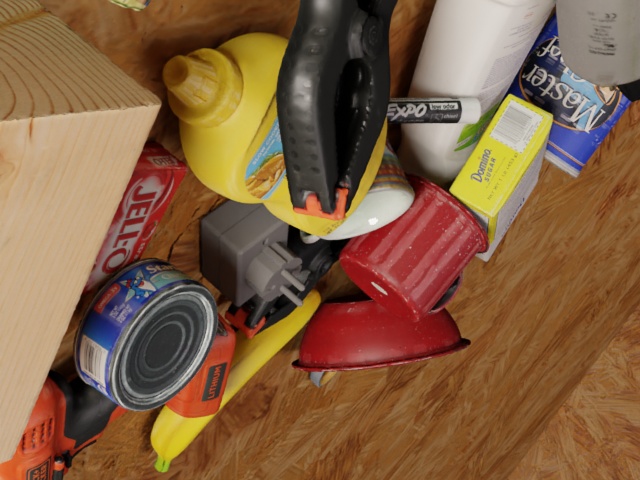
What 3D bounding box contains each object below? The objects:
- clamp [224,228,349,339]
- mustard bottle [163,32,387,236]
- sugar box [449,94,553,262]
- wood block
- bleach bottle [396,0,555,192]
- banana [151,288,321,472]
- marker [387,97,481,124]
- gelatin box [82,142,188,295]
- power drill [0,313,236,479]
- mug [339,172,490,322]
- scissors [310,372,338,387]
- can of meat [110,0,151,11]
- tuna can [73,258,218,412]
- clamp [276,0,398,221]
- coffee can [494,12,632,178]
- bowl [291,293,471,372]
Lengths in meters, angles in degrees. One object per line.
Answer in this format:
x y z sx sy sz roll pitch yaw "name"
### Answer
-0.005 0.001 0.816 0.171 0.039 0.120 -45 152 -30 "clamp"
-0.029 -0.066 0.618 0.096 0.058 0.191 -63 151 2 "mustard bottle"
0.145 -0.046 0.877 0.093 0.048 0.176 -57 170 -7 "sugar box"
-0.162 0.008 0.459 0.090 0.090 0.206 -16 140 -54 "wood block"
0.103 -0.113 0.809 0.102 0.068 0.251 -31 154 -39 "bleach bottle"
-0.073 0.105 0.859 0.197 0.037 0.069 -46 174 -8 "banana"
0.054 -0.089 0.737 0.121 0.020 0.020 -3 137 -21 "marker"
-0.120 -0.011 0.586 0.073 0.030 0.089 -9 135 -60 "gelatin box"
-0.147 0.125 0.717 0.187 0.057 0.185 -31 151 -39 "power drill"
0.074 0.015 0.827 0.081 0.093 0.117 -50 135 -12 "mug"
0.031 0.079 1.037 0.096 0.016 0.202 -39 155 -26 "scissors"
-0.082 -0.145 0.413 0.084 0.057 0.102 -51 158 10 "can of meat"
-0.100 0.056 0.622 0.086 0.034 0.086 -36 141 -36 "tuna can"
0.009 -0.117 0.567 0.164 0.036 0.210 11 90 -61 "clamp"
0.226 -0.140 0.940 0.140 0.103 0.102 -55 157 12 "coffee can"
0.051 0.077 0.952 0.161 0.162 0.055 -9 92 -58 "bowl"
